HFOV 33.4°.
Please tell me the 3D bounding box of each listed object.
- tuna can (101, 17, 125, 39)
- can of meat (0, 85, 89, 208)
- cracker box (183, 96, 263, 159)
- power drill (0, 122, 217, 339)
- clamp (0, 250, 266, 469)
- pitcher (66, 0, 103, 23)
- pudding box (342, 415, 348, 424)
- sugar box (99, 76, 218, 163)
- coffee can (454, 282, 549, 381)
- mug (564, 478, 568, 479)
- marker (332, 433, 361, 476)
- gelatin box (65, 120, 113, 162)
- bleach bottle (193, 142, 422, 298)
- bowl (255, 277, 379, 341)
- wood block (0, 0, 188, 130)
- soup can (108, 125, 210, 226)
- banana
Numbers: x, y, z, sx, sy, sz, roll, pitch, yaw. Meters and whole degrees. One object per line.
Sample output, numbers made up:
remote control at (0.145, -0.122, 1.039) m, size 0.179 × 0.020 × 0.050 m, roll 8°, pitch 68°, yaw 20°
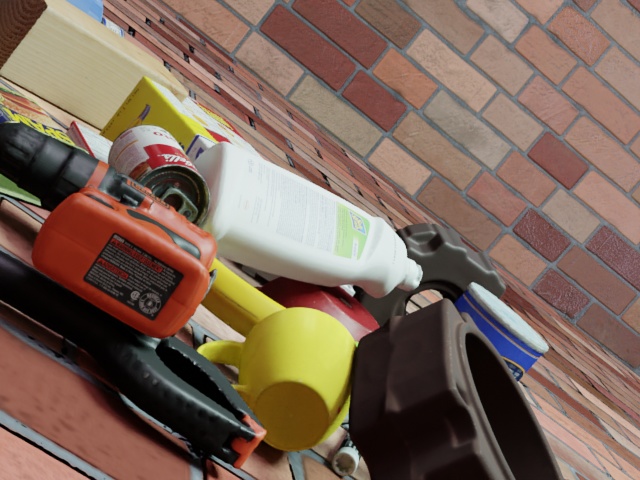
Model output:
tuna can at (-0.275, -0.228, 1.293) m, size 0.033 × 0.086 × 0.086 m, roll 31°, pitch 13°, yaw -34°
can of meat at (-0.242, -0.078, 0.828) m, size 0.084 × 0.057 × 0.102 m, roll 43°, pitch 11°, yaw 33°
cracker box at (-0.138, -0.104, 1.289) m, size 0.164 × 0.072 × 0.214 m, roll 31°, pitch 12°, yaw -47°
power drill at (-0.145, -0.012, 0.709) m, size 0.184 × 0.057 × 0.188 m, roll 31°, pitch 7°, yaw -16°
clamp at (-0.124, 0.065, 0.670) m, size 0.210 × 0.036 × 0.164 m, roll 40°, pitch 10°, yaw 22°
pitcher at (-0.367, -0.297, 1.187) m, size 0.242 × 0.145 × 0.149 m, roll 33°, pitch 23°, yaw -51°
pudding box at (-0.008, 0.111, 0.890) m, size 0.090 × 0.039 × 0.113 m, roll 43°, pitch 10°, yaw 21°
sugar box at (-0.149, -0.077, 1.059) m, size 0.048 × 0.093 × 0.176 m, roll 26°, pitch 16°, yaw -51°
coffee can at (0.149, 0.129, 1.097) m, size 0.102 × 0.140 × 0.103 m, roll 38°, pitch 10°, yaw -8°
mug at (0.177, 0.250, 0.847) m, size 0.117 × 0.093 × 0.081 m, roll 7°, pitch 25°, yaw -13°
marker at (0.028, 0.162, 0.853) m, size 0.020 × 0.020 × 0.121 m, roll 40°, pitch 10°, yaw 4°
gelatin box at (-0.201, -0.068, 1.008) m, size 0.073 × 0.030 × 0.089 m, roll 29°, pitch 14°, yaw -41°
bleach bottle at (-0.007, 0.001, 0.995) m, size 0.250 × 0.068 × 0.102 m, roll 24°, pitch 59°, yaw -30°
bowl at (0.008, 0.081, 1.043) m, size 0.162 × 0.055 × 0.162 m, roll 39°, pitch 10°, yaw -8°
wood block at (-0.259, -0.191, 1.171) m, size 0.205 × 0.091 × 0.090 m, roll 29°, pitch 15°, yaw -47°
soup can at (-0.141, -0.052, 0.920) m, size 0.068 × 0.068 × 0.102 m, roll 33°, pitch 10°, yaw -33°
banana at (-0.062, 0.047, 0.835) m, size 0.198 × 0.037 × 0.069 m, roll 33°, pitch 8°, yaw 8°
